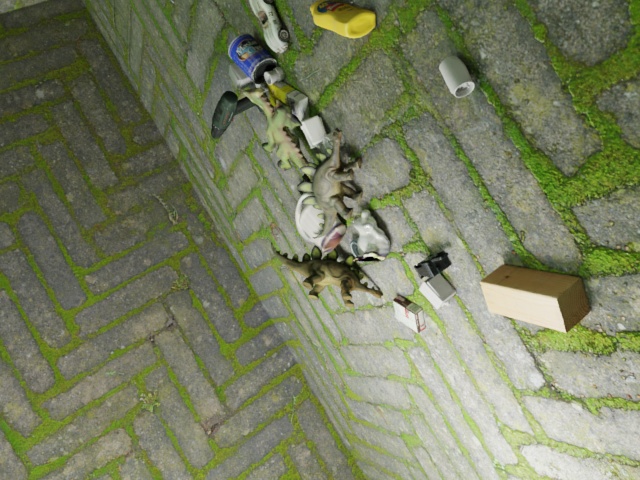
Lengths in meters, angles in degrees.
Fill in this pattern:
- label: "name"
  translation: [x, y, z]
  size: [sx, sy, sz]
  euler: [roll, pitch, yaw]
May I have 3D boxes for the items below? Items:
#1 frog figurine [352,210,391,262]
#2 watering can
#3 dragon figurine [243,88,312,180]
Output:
- label: "frog figurine"
  translation: [0.164, -0.014, 1.653]
  size: [0.135, 0.123, 0.162]
  euler: [121, 152, -72]
- label: "watering can"
  translation: [0.006, -0.093, 1.843]
  size: [0.227, 0.105, 0.339]
  euler: [47, 142, 19]
- label: "dragon figurine"
  translation: [-0.105, -0.342, 1.680]
  size: [0.413, 0.123, 0.239]
  euler: [47, 164, 12]
